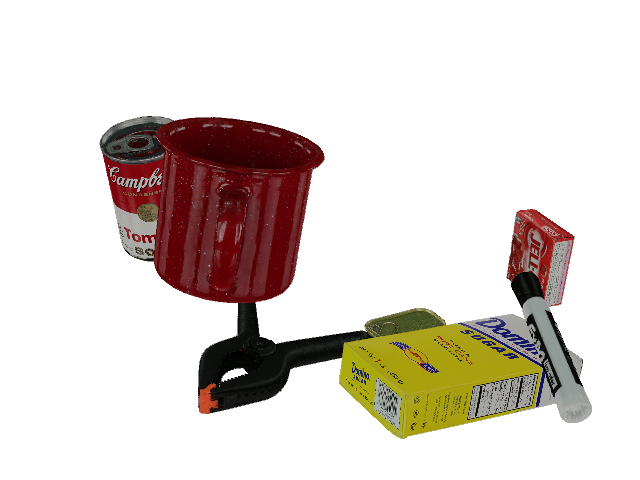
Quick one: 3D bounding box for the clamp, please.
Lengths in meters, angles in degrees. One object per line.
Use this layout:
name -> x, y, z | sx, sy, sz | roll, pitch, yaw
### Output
clamp -> -0.053, 0.122, 1.122 | 0.165, 0.036, 0.209 | 15, 29, 19

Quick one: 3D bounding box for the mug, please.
mug -> -0.049, -0.012, 0.590 | 0.093, 0.081, 0.117 | 7, 22, -7

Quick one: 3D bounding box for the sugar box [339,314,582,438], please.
sugar box -> 0.114, 0.105, 0.863 | 0.175, 0.048, 0.093 | -10, 27, -28

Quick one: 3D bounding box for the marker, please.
marker -> 0.142, 0.062, 0.668 | 0.020, 0.020, 0.121 | 0, 40, -9

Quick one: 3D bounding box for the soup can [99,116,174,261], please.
soup can -> -0.140, -0.042, 0.883 | 0.068, 0.102, 0.068 | -3, 37, 2

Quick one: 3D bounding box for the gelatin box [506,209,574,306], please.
gelatin box -> 0.243, 0.019, 1.191 | 0.030, 0.089, 0.073 | -9, 30, -23

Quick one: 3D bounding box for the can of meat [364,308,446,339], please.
can of meat -> 0.104, 0.141, 1.344 | 0.101, 0.084, 0.058 | -12, 29, -29
